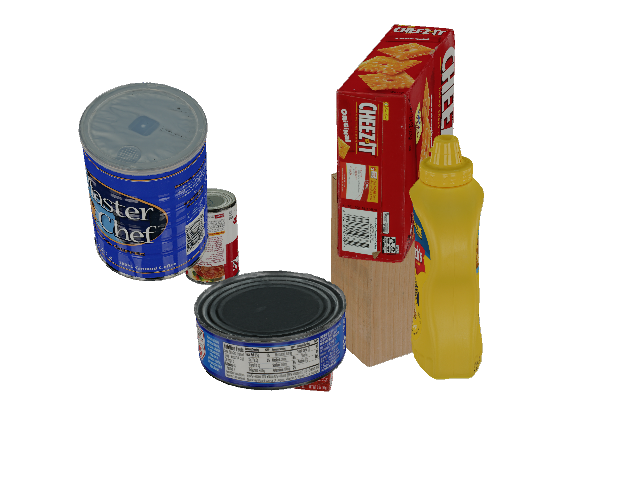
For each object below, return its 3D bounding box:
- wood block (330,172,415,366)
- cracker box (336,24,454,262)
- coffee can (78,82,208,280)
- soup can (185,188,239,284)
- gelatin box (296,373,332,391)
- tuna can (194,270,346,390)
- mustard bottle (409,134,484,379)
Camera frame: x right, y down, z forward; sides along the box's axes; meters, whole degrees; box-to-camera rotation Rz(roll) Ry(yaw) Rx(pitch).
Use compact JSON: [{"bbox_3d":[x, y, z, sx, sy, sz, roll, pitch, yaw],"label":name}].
[{"bbox_3d":[0.069,0.025,1.204,0.090,0.206,0.090,-15,32,-25],"label":"wood block"},{"bbox_3d":[0.076,-0.098,1.020,0.072,0.164,0.213,7,28,17],"label":"cracker box"},{"bbox_3d":[-0.147,-0.048,0.909,0.102,0.103,0.140,0,-40,-5],"label":"coffee can"},{"bbox_3d":[-0.136,-0.006,1.321,0.068,0.102,0.068,0,26,0],"label":"soup can"},{"bbox_3d":[-0.032,0.103,1.017,0.089,0.073,0.030,3,13,5],"label":"gelatin box"},{"bbox_3d":[-0.028,0.050,0.604,0.086,0.034,0.086,-2,23,1],"label":"tuna can"},{"bbox_3d":[0.101,0.008,0.852,0.058,0.192,0.096,-2,25,2],"label":"mustard bottle"}]
